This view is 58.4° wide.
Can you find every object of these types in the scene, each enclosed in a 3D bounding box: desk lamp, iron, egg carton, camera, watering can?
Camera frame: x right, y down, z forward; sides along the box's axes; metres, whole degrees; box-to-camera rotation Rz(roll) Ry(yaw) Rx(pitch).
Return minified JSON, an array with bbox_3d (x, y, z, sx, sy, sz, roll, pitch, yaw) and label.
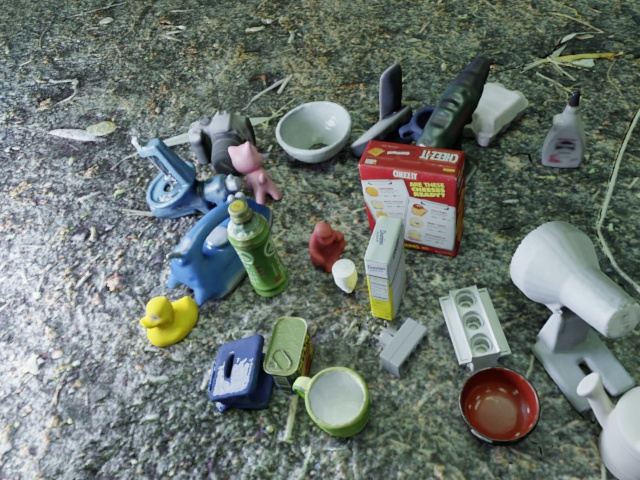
[{"bbox_3d":[0.370,0.104,0.821,0.118,0.214,0.202,-24,51,-6],"label":"desk lamp"},{"bbox_3d":[-0.186,-0.010,1.083,0.118,0.142,0.259,23,61,27],"label":"iron"},{"bbox_3d":[0.359,-0.269,1.210,0.150,0.069,0.107,-41,55,-19],"label":"egg carton"},{"bbox_3d":[-0.223,-0.215,1.279,0.143,0.101,0.136,-9,51,6],"label":"camera"},{"bbox_3d":[0.414,0.234,0.721,0.172,0.194,0.101,9,55,19],"label":"watering can"}]

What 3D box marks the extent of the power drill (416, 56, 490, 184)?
[{"bbox_3d":[0.258,-0.204,1.092,0.075,0.209,0.230,23,61,28],"label":"power drill"}]

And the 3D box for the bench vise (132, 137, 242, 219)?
[{"bbox_3d":[-0.269,-0.133,1.148,0.207,0.220,0.121,-16,51,0],"label":"bench vise"}]

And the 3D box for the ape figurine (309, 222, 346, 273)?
[{"bbox_3d":[0.010,0.004,1.060,0.078,0.092,0.076,-29,52,-10],"label":"ape figurine"}]

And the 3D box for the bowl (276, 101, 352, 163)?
[{"bbox_3d":[-0.008,-0.224,1.254,0.167,0.075,0.167,-6,51,8],"label":"bowl"}]

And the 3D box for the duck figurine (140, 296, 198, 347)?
[{"bbox_3d":[-0.274,0.132,1.027,0.105,0.086,0.077,-39,54,-18],"label":"duck figurine"}]

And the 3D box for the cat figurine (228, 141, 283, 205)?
[{"bbox_3d":[-0.140,-0.149,1.198,0.067,0.118,0.127,-29,52,-10],"label":"cat figurine"}]

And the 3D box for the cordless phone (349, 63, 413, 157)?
[{"bbox_3d":[0.123,-0.263,1.184,0.093,0.185,0.148,33,65,32],"label":"cordless phone"}]

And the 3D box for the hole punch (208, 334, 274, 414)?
[{"bbox_3d":[-0.131,0.215,0.926,0.101,0.091,0.108,-2,52,11],"label":"hole punch"}]

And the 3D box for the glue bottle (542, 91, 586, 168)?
[{"bbox_3d":[0.463,-0.207,1.071,0.078,0.173,0.037,2,53,15],"label":"glue bottle"}]

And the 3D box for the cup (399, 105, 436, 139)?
[{"bbox_3d":[0.223,-0.210,1.178,0.117,0.095,0.091,-14,51,2],"label":"cup"}]
